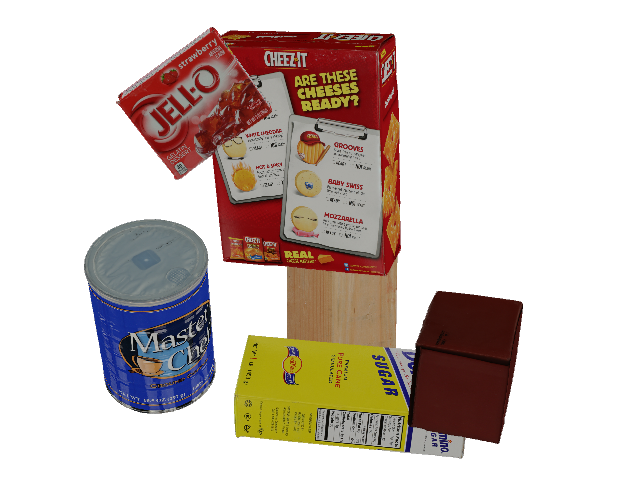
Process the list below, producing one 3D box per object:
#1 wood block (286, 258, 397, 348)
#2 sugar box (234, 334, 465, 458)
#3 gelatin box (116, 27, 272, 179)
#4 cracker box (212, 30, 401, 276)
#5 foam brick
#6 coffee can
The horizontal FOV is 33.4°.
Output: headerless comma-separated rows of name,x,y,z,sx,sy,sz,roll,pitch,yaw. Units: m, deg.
wood block,0.022,0.069,1.162,0.090,0.206,0.091,-4,9,-37
sugar box,0.024,0.120,0.837,0.176,0.048,0.093,2,26,2
gelatin box,-0.092,-0.100,0.778,0.089,0.073,0.030,-35,19,5
cracker box,-0.013,-0.081,0.979,0.164,0.214,0.072,5,26,17
foam brick,0.083,0.069,0.603,0.053,0.051,0.078,8,23,14
coffee can,-0.146,0.067,0.933,0.103,0.140,0.103,1,41,-1
